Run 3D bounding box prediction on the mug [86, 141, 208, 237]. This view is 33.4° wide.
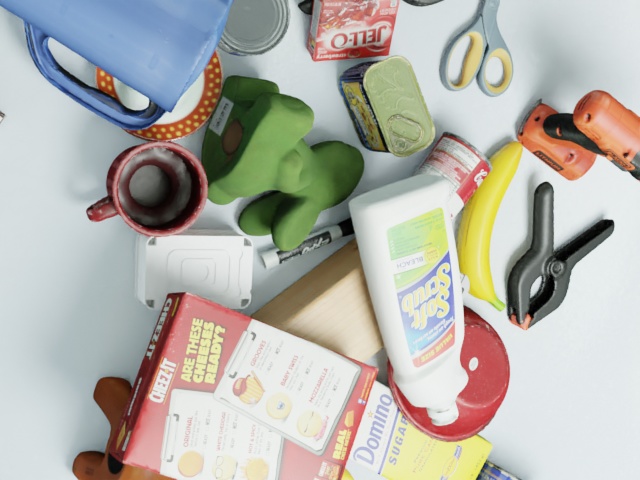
[{"bbox_3d":[-0.176,-0.048,1.053,0.117,0.082,0.093,-29,106,-14],"label":"mug"}]

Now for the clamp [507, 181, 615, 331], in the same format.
[{"bbox_3d":[0.262,0.019,1.243,0.120,0.039,0.171,35,84,-20],"label":"clamp"}]

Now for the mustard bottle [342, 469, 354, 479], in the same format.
[{"bbox_3d":[-0.005,0.296,1.161,0.096,0.058,0.192,-7,106,-15],"label":"mustard bottle"}]

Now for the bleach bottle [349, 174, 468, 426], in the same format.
[{"bbox_3d":[0.106,0.067,1.084,0.102,0.068,0.251,-20,105,-17],"label":"bleach bottle"}]

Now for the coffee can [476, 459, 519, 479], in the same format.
[{"bbox_3d":[0.201,0.340,1.228,0.102,0.103,0.140,32,85,-21],"label":"coffee can"}]

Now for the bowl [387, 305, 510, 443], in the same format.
[{"bbox_3d":[0.157,0.142,1.187,0.161,0.055,0.162,6,76,-27],"label":"bowl"}]

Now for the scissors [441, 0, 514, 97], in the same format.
[{"bbox_3d":[0.203,-0.249,1.201,0.096,0.016,0.202,30,86,-23],"label":"scissors"}]

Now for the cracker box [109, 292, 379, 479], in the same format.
[{"bbox_3d":[-0.070,0.161,1.016,0.213,0.072,0.164,24,78,-21],"label":"cracker box"}]

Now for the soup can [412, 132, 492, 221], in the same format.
[{"bbox_3d":[0.131,-0.059,1.171,0.068,0.069,0.102,41,83,-20],"label":"soup can"}]

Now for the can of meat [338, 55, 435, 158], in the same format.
[{"bbox_3d":[0.068,-0.141,1.129,0.057,0.084,0.102,-27,105,-15],"label":"can of meat"}]

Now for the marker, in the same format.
[{"bbox_3d":[-0.008,0.001,1.154,0.121,0.020,0.020,-22,104,-16],"label":"marker"}]

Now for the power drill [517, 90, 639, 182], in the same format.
[{"bbox_3d":[0.316,-0.097,1.170,0.184,0.188,0.057,37,82,-19],"label":"power drill"}]

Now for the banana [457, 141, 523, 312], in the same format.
[{"bbox_3d":[0.190,-0.017,1.217,0.069,0.037,0.198,2,98,-39],"label":"banana"}]

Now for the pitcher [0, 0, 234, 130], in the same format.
[{"bbox_3d":[-0.212,-0.222,0.985,0.242,0.145,0.149,28,69,-9],"label":"pitcher"}]

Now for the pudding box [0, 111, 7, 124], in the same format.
[{"bbox_3d":[-0.364,-0.099,1.002,0.090,0.039,0.113,39,85,-20],"label":"pudding box"}]

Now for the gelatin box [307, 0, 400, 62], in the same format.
[{"bbox_3d":[0.035,-0.226,1.116,0.089,0.030,0.073,-7,134,-18],"label":"gelatin box"}]

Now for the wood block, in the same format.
[{"bbox_3d":[0.026,0.073,1.137,0.206,0.091,0.090,-37,108,-12],"label":"wood block"}]

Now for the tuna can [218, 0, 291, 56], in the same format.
[{"bbox_3d":[-0.076,-0.231,1.092,0.086,0.034,0.086,-3,98,-20],"label":"tuna can"}]

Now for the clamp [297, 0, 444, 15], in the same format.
[{"bbox_3d":[0.079,-0.295,1.138,0.209,0.036,0.164,16,100,-24],"label":"clamp"}]

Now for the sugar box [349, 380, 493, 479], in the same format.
[{"bbox_3d":[0.101,0.231,1.209,0.176,0.048,0.093,30,86,-22],"label":"sugar box"}]
